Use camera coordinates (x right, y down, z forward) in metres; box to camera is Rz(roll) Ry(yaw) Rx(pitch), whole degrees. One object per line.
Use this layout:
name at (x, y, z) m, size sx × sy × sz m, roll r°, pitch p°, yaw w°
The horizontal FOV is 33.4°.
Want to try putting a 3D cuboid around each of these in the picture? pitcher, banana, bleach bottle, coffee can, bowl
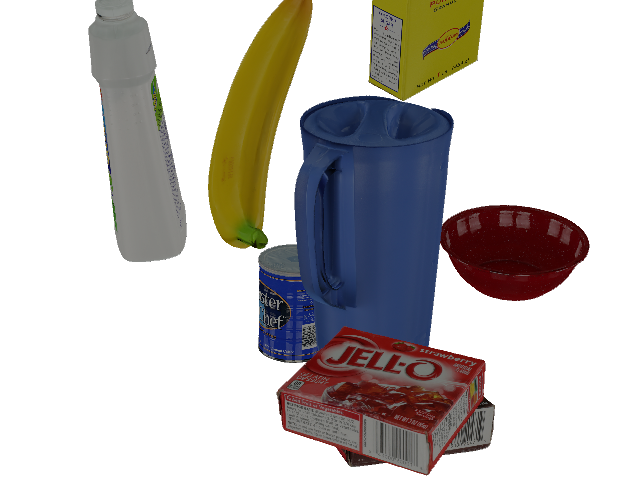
pitcher at (0.042, 0.002, 0.966) m, size 0.149 × 0.243 × 0.145 m, roll -5°, pitch 26°, yaw -9°
banana at (-0.039, -0.070, 0.690) m, size 0.070 × 0.197 × 0.037 m, roll -19°, pitch -37°, yaw 40°
bleach bottle at (-0.166, -0.107, 0.951) m, size 0.068 × 0.251 × 0.102 m, roll -7°, pitch 36°, yaw -6°
coffee can at (-0.038, 0.089, 1.523) m, size 0.103 × 0.140 × 0.103 m, roll 1°, pitch 22°, yaw -1°
bowl at (0.209, 0.020, 1.169) m, size 0.162 × 0.055 × 0.162 m, roll 0°, pitch 29°, yaw 0°

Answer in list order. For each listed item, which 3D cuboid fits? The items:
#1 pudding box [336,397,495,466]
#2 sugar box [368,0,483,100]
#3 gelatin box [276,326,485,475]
pudding box at (0.058, 0.125, 0.785) m, size 0.113 × 0.039 × 0.090 m, roll -2°, pitch 17°, yaw -18°
sugar box at (0.084, -0.202, 0.803) m, size 0.093 × 0.176 × 0.048 m, roll -32°, pitch 53°, yaw -31°
gelatin box at (0.033, 0.082, 0.569) m, size 0.089 × 0.030 × 0.073 m, roll 12°, pitch 30°, yaw 28°
